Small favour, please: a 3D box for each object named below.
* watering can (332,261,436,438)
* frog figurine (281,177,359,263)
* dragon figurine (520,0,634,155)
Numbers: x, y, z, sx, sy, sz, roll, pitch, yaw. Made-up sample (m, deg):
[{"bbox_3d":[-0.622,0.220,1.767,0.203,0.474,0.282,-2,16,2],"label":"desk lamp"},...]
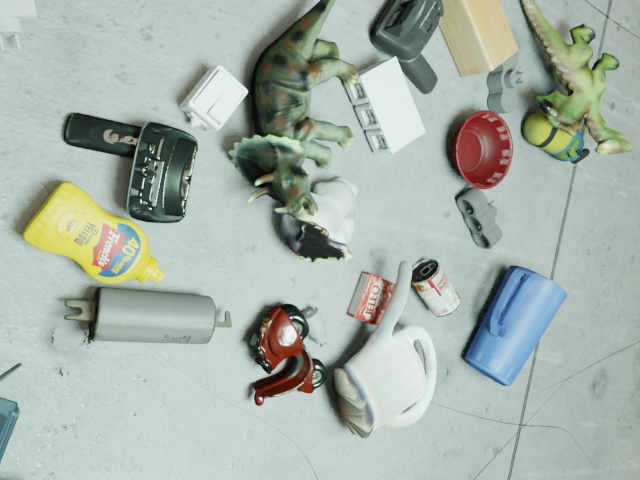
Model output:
[{"bbox_3d":[0.118,0.223,0.957,0.226,0.105,0.342,-26,115,-24],"label":"watering can"},{"bbox_3d":[0.003,-0.045,0.896,0.136,0.120,0.163,27,46,-21],"label":"frog figurine"},{"bbox_3d":[0.529,-0.340,1.106,0.408,0.120,0.248,41,55,-9],"label":"dragon figurine"}]
